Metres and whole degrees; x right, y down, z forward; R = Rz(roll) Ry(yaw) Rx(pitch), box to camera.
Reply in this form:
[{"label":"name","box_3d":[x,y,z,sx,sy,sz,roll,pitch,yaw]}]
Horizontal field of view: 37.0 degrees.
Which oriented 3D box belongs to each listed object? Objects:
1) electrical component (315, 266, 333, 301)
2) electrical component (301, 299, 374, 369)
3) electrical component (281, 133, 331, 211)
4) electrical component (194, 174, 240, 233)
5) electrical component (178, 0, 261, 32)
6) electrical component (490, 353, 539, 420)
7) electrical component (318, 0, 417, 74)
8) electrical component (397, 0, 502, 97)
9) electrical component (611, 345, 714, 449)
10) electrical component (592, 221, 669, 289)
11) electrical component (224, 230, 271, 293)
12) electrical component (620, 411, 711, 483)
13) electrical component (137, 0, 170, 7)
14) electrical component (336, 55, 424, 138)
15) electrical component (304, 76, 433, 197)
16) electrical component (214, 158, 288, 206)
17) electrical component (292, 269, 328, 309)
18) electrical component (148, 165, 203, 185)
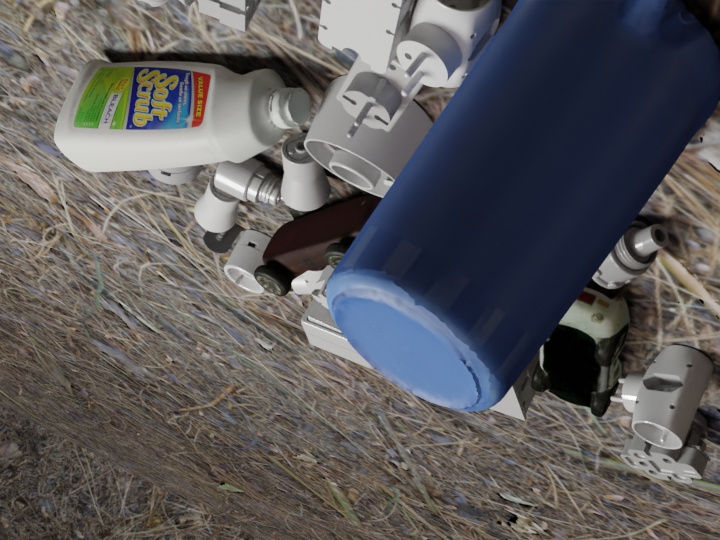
[{"label":"electrical component","box_3d":[0.000,0.000,0.995,0.042,0.081,0.064,39,146,-24]},{"label":"electrical component","box_3d":[-0.005,0.056,1.134,0.096,0.061,0.061,20,155,22]},{"label":"electrical component","box_3d":[-0.048,-0.087,0.926,0.044,0.044,0.065,24,151,15]},{"label":"electrical component","box_3d":[-0.137,-0.070,1.064,0.044,0.044,0.065,32,152,-3]},{"label":"electrical component","box_3d":[-0.099,-0.202,0.749,0.055,0.048,0.066,21,156,3]},{"label":"electrical component","box_3d":[0.104,0.059,1.013,0.105,0.060,0.186,17,153,29]},{"label":"electrical component","box_3d":[0.012,-0.174,0.659,0.050,0.055,0.089,28,157,6]},{"label":"electrical component","box_3d":[0.049,-0.139,0.658,0.043,0.079,0.077,32,158,12]},{"label":"electrical component","box_3d":[0.251,0.106,0.916,0.079,0.077,0.043,3,145,48]},{"label":"electrical component","box_3d":[0.196,-0.016,0.780,0.048,0.048,0.062,37,149,-15]},{"label":"electrical component","box_3d":[-0.113,-0.008,1.150,0.055,0.047,0.055,25,156,12]},{"label":"electrical component","box_3d":[0.290,0.158,1.001,0.078,0.057,0.058,-1,142,50]},{"label":"electrical component","box_3d":[-0.146,-0.219,0.782,0.035,0.035,0.061,35,154,-12]},{"label":"electrical component","box_3d":[0.012,-0.123,0.737,0.047,0.075,0.083,32,157,-4]},{"label":"electrical component","box_3d":[0.008,-0.099,0.836,0.099,0.064,0.099,27,170,5]},{"label":"electrical component","box_3d":[-0.098,-0.081,0.994,0.078,0.040,0.040,27,156,8]},{"label":"electrical component","box_3d":[-0.044,0.006,1.088,0.079,0.043,0.077,-1,145,21]},{"label":"electrical component","box_3d":[-0.172,-0.115,0.998,0.055,0.055,0.047,28,153,4]}]
